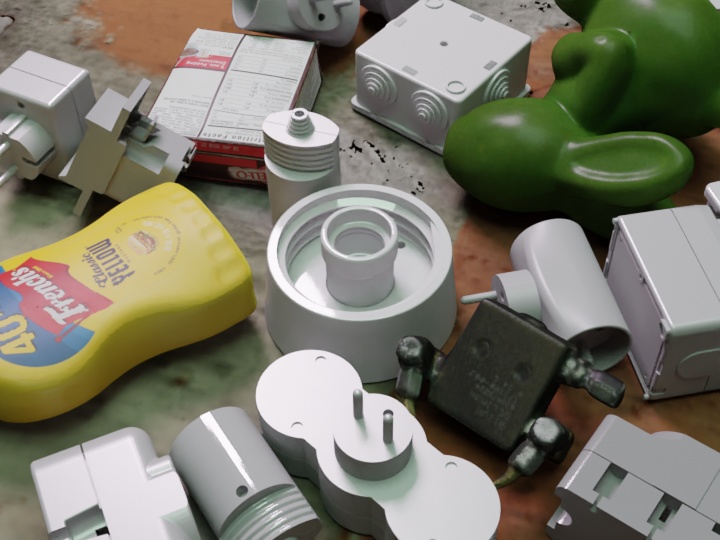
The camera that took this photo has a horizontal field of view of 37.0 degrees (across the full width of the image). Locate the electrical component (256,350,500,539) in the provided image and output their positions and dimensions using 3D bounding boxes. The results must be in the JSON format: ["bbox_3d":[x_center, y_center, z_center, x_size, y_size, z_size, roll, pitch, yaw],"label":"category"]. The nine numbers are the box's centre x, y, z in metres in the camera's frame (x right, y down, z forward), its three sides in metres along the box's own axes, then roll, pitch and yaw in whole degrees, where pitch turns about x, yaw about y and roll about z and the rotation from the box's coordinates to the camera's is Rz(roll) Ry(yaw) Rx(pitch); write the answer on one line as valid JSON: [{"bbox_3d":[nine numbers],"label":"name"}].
[{"bbox_3d":[0.006,0.083,0.501,0.138,0.073,0.052,37,59,28],"label":"electrical component"}]

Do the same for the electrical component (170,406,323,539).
[{"bbox_3d":[-0.051,0.107,0.501,0.043,0.043,0.081,-26,53,-20],"label":"electrical component"}]

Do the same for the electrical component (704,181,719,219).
[{"bbox_3d":[0.245,-0.010,0.595,0.100,0.048,0.099,-13,50,-10],"label":"electrical component"}]

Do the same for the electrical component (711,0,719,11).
[{"bbox_3d":[0.249,-0.186,0.754,0.081,0.042,0.063,-6,52,-3],"label":"electrical component"}]

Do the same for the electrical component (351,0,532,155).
[{"bbox_3d":[0.054,-0.129,0.703,0.100,0.048,0.100,31,56,25],"label":"electrical component"}]

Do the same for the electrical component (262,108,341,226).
[{"bbox_3d":[-0.033,-0.059,0.622,0.043,0.081,0.043,-1,49,1],"label":"electrical component"}]

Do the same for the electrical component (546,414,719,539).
[{"bbox_3d":[0.140,0.112,0.489,0.089,0.050,0.055,29,56,24],"label":"electrical component"}]

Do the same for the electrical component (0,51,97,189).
[{"bbox_3d":[-0.199,-0.081,0.653,0.047,0.065,0.076,20,52,18],"label":"electrical component"}]

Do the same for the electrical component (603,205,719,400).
[{"bbox_3d":[0.169,0.011,0.569,0.061,0.061,0.096,-8,49,-6],"label":"electrical component"}]

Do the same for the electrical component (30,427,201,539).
[{"bbox_3d":[-0.104,0.122,0.482,0.059,0.053,0.095,-19,51,-15],"label":"electrical component"}]

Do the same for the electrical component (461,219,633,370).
[{"bbox_3d":[0.095,0.017,0.577,0.079,0.043,0.077,-9,49,-7],"label":"electrical component"}]

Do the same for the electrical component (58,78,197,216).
[{"bbox_3d":[-0.135,-0.066,0.635,0.064,0.081,0.042,28,33,-11],"label":"electrical component"}]

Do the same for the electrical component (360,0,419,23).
[{"bbox_3d":[0.029,-0.215,0.759,0.051,0.080,0.080,31,56,31],"label":"electrical component"}]

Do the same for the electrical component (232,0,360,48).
[{"bbox_3d":[-0.034,-0.177,0.717,0.077,0.043,0.079,3,5,-32],"label":"electrical component"}]

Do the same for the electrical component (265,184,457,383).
[{"bbox_3d":[0.000,0.000,0.583,0.108,0.060,0.108,0,49,1],"label":"electrical component"}]
